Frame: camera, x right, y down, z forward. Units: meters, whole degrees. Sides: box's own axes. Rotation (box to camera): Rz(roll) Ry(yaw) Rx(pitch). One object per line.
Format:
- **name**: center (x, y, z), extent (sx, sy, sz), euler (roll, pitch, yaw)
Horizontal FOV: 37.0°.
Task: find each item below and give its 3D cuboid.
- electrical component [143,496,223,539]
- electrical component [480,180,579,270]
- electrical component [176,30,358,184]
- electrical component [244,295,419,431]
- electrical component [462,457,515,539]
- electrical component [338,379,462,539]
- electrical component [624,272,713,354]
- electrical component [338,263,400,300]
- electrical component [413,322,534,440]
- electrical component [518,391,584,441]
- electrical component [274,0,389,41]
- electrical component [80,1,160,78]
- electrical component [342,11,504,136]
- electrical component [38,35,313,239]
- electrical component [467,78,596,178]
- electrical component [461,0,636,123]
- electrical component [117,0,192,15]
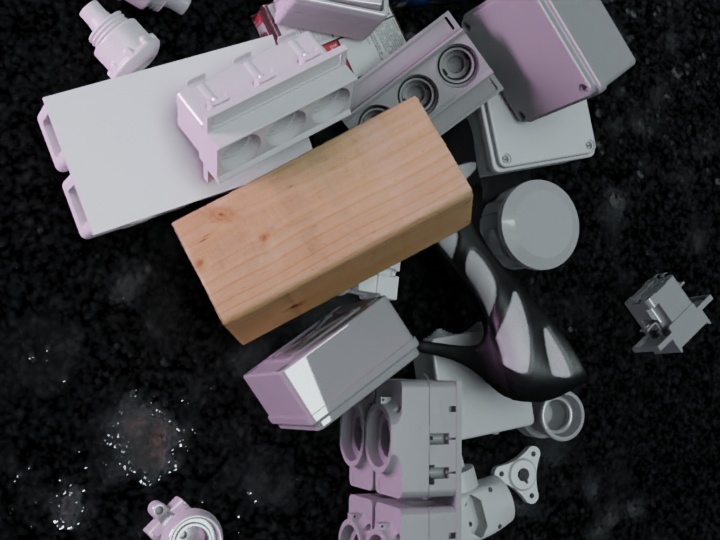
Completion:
- **electrical component**: center (-0.133, 0.205, 0.825), extent (0.048, 0.055, 0.066), euler (-45, 103, -20)
- **electrical component**: center (0.152, -0.039, 0.968), extent (0.080, 0.051, 0.080), euler (2, 85, -23)
- **electrical component**: center (-0.071, -0.125, 0.802), extent (0.121, 0.078, 0.063), euler (-31, 69, -22)
- **electrical component**: center (-0.024, 0.074, 0.853), extent (0.109, 0.109, 0.056), euler (-35, 97, -22)
- **electrical component**: center (0.085, 0.192, 0.925), extent (0.077, 0.043, 0.079), euler (-16, 92, -23)
- **electrical component**: center (0.030, 0.182, 0.869), extent (0.060, 0.105, 0.186), euler (3, 85, -23)
- **electrical component**: center (0.291, 0.041, 1.027), extent (0.081, 0.042, 0.063), euler (-40, 97, -21)
- **electrical component**: center (0.000, 0.000, 0.904), extent (0.055, 0.048, 0.066), euler (10, 81, -30)
- **electrical component**: center (0.096, 0.097, 0.935), extent (0.100, 0.048, 0.099), euler (-8, 89, -23)
- **electrical component**: center (0.166, 0.128, 0.958), extent (0.045, 0.055, 0.045), euler (2, 85, -23)
- **electrical component**: center (-0.027, -0.230, 0.861), extent (0.096, 0.061, 0.061), euler (6, 78, -20)
- **electrical component**: center (-0.191, -0.181, 0.839), extent (0.062, 0.048, 0.048), euler (48, 70, -6)
- **electrical component**: center (0.047, -0.148, 0.903), extent (0.121, 0.063, 0.078), euler (-36, 101, 9)
- **electrical component**: center (-0.143, -0.103, 0.843), extent (0.186, 0.060, 0.105), euler (-21, 94, -23)
- **electrical component**: center (0.147, -0.145, 0.972), extent (0.109, 0.056, 0.108), euler (-11, 90, -23)
- **electrical component**: center (0.153, -0.189, 0.887), extent (0.056, 0.109, 0.108), euler (-38, 100, -24)
- **electrical component**: center (-0.164, -0.226, 0.854), extent (0.062, 0.048, 0.048), euler (27, 76, -26)
